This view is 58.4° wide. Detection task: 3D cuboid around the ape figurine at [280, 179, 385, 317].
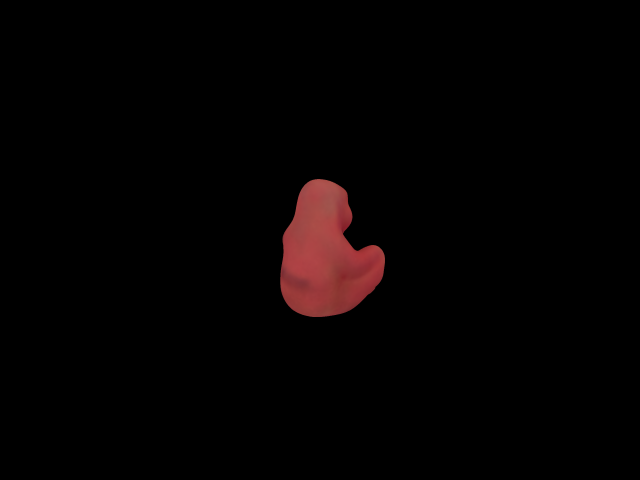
[{"bbox_3d":[0.004,0.001,0.400,0.076,0.092,0.077,-25,37,-38],"label":"ape figurine"}]
